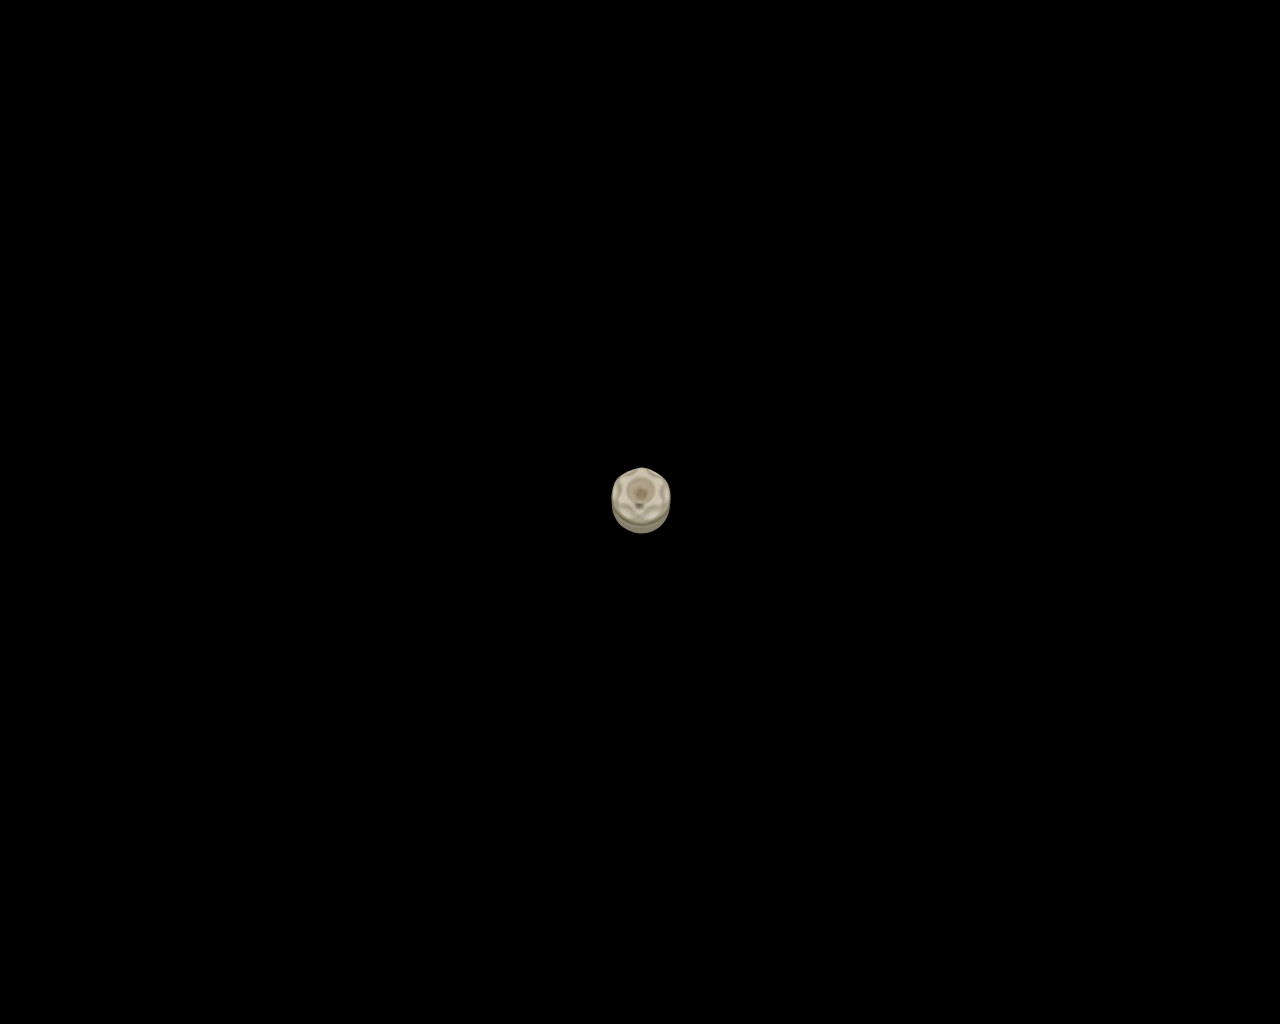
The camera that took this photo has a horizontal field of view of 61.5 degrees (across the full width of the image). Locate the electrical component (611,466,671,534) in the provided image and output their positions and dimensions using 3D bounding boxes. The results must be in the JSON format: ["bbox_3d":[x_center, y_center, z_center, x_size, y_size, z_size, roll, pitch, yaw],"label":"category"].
[{"bbox_3d":[0.001,-0.003,0.650,0.035,0.035,0.061,0,-20,0],"label":"electrical component"}]
